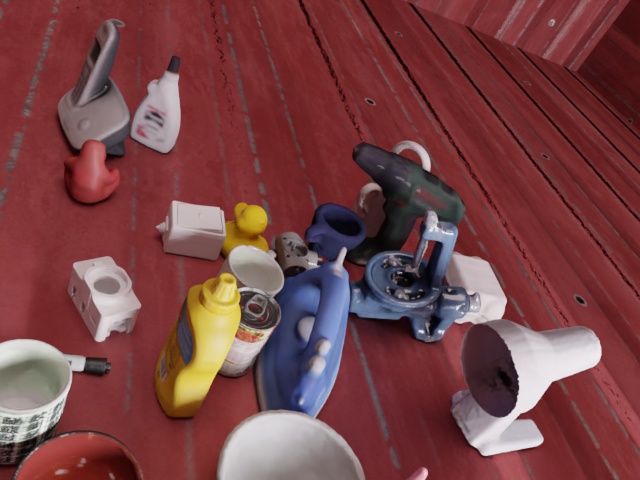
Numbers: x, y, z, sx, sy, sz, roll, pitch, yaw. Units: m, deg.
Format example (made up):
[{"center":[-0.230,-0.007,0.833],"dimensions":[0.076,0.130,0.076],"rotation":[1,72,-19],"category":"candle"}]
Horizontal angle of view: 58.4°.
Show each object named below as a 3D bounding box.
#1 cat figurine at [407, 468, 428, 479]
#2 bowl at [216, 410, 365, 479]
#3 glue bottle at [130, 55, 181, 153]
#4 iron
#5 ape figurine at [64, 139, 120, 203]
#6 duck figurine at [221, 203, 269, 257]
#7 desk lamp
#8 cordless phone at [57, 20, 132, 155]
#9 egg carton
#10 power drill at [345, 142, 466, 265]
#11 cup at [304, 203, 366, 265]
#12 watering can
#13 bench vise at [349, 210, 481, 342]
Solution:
[{"center":[0.083,0.297,0.613],"dimensions":[0.067,0.117,0.128],"rotation":[37,36,11],"category":"cat figurine"},{"center":[-0.037,0.269,0.599],"dimensions":[0.168,0.074,0.167],"rotation":[19,37,-15],"category":"bowl"},{"center":[-0.265,-0.233,0.964],"dimensions":[0.078,0.173,0.037],"rotation":[24,36,-7],"category":"glue bottle"},{"center":[-0.007,0.126,0.737],"dimensions":[0.119,0.141,0.258],"rotation":[23,36,-10],"category":"iron"},{"center":[-0.331,-0.106,0.832],"dimensions":[0.078,0.092,0.076],"rotation":[24,36,-8],"category":"ape figurine"},{"center":[-0.107,-0.011,0.880],"dimensions":[0.078,0.086,0.104],"rotation":[-8,50,-41],"category":"duck figurine"},{"center":[0.268,0.195,0.785],"dimensions":[0.204,0.213,0.117],"rotation":[4,43,-31],"category":"desk lamp"},{"center":[-0.345,-0.238,0.903],"dimensions":[0.094,0.185,0.147],"rotation":[-7,49,-40],"category":"cordless phone"},{"center":[0.271,0.088,1.040],"dimensions":[0.107,0.069,0.150],"rotation":[12,39,-23],"category":"egg carton"},{"center":[0.121,-0.047,0.980],"dimensions":[0.230,0.208,0.075],"rotation":[16,38,-19],"category":"power drill"},{"center":[0.009,0.003,0.937],"dimensions":[0.118,0.095,0.091],"rotation":[-16,55,-45],"category":"cup"},{"center":[0.143,-0.100,1.072],"dimensions":[0.101,0.194,0.173],"rotation":[38,36,11],"category":"watering can"},{"center":[0.165,0.049,0.884],"dimensions":[0.208,0.219,0.121],"rotation":[5,42,-30],"category":"bench vise"}]
